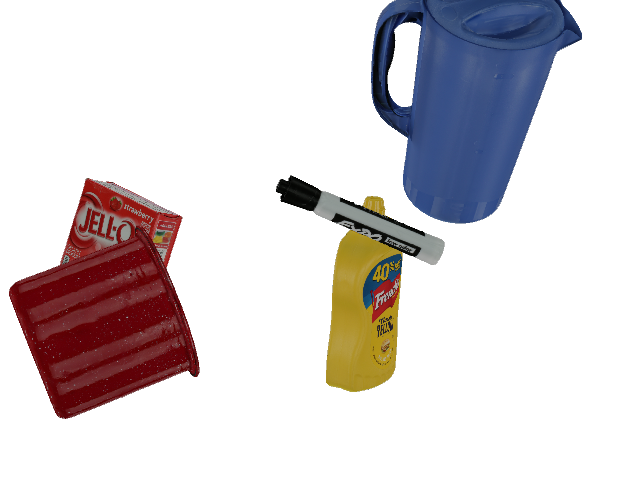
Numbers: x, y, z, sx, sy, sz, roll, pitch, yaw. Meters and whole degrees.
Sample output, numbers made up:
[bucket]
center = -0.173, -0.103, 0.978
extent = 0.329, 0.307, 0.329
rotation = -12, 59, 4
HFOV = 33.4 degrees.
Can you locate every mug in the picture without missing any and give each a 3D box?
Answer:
[mug]
center = -0.126, 0.049, 0.613
extent = 0.081, 0.093, 0.117
rotation = -21, 3, -15

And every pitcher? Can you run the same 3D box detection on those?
[pitcher]
center = 0.139, -0.136, 1.050
extent = 0.144, 0.243, 0.149
rotation = -30, 56, -30

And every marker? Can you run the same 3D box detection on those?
[marker]
center = 0.027, -0.014, 0.721
extent = 0.121, 0.020, 0.020
rotation = 23, -5, -11

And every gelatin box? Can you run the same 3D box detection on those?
[gelatin box]
center = -0.152, 0.001, 0.803
extent = 0.089, 0.073, 0.030
rotation = 25, 10, 36

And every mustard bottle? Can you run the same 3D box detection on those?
[mustard bottle]
center = 0.047, 0.050, 1.080
extent = 0.058, 0.192, 0.096
rotation = 12, 17, 32
